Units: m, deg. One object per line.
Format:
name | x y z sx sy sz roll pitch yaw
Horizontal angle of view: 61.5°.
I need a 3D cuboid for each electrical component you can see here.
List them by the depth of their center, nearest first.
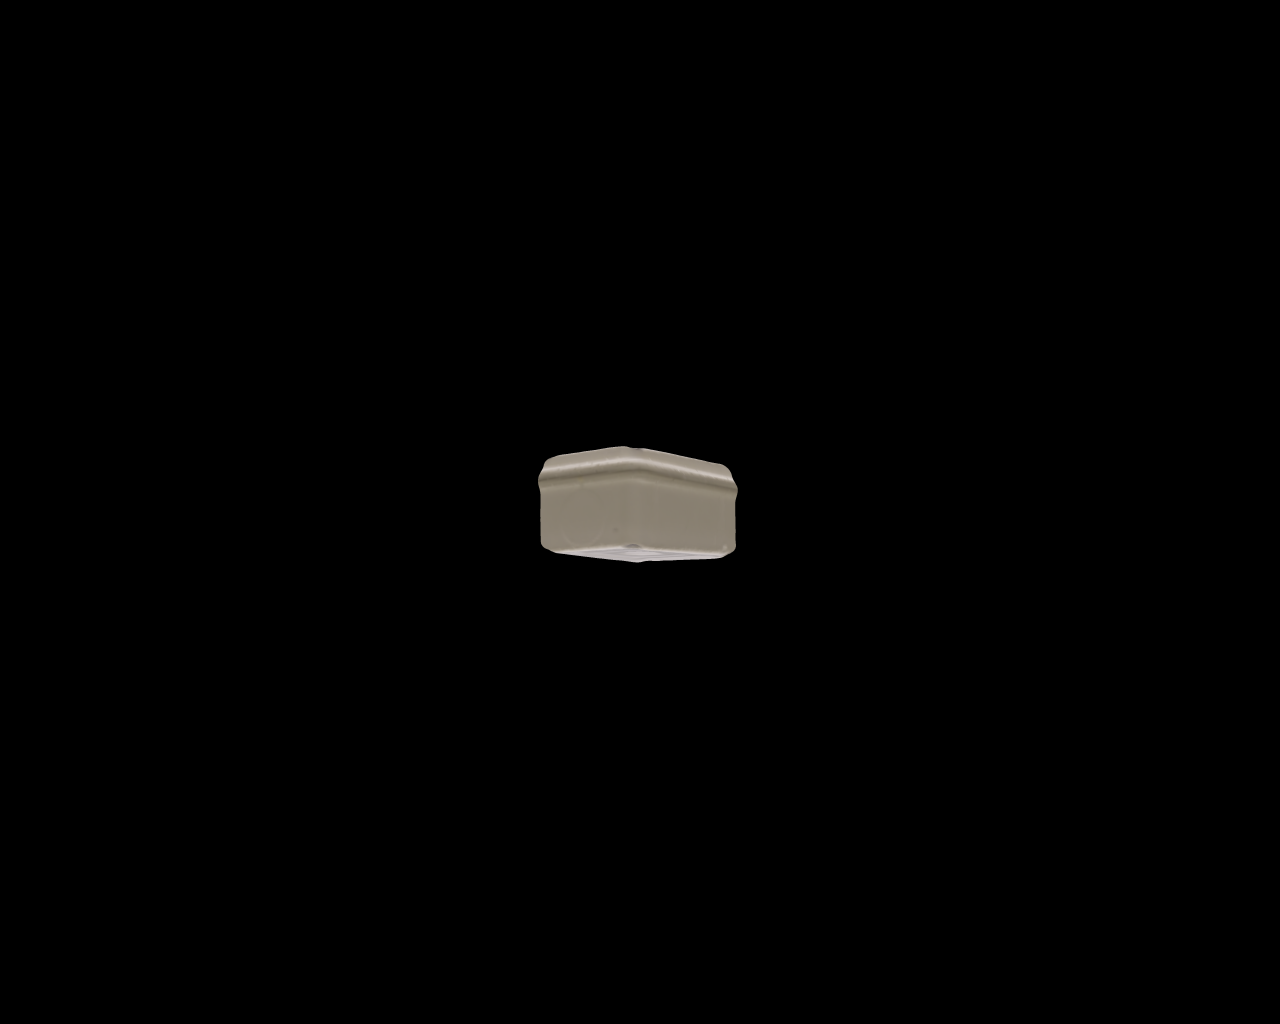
electrical component | 0.001 -0.003 0.650 0.078 0.057 0.113 -5 -8 35
